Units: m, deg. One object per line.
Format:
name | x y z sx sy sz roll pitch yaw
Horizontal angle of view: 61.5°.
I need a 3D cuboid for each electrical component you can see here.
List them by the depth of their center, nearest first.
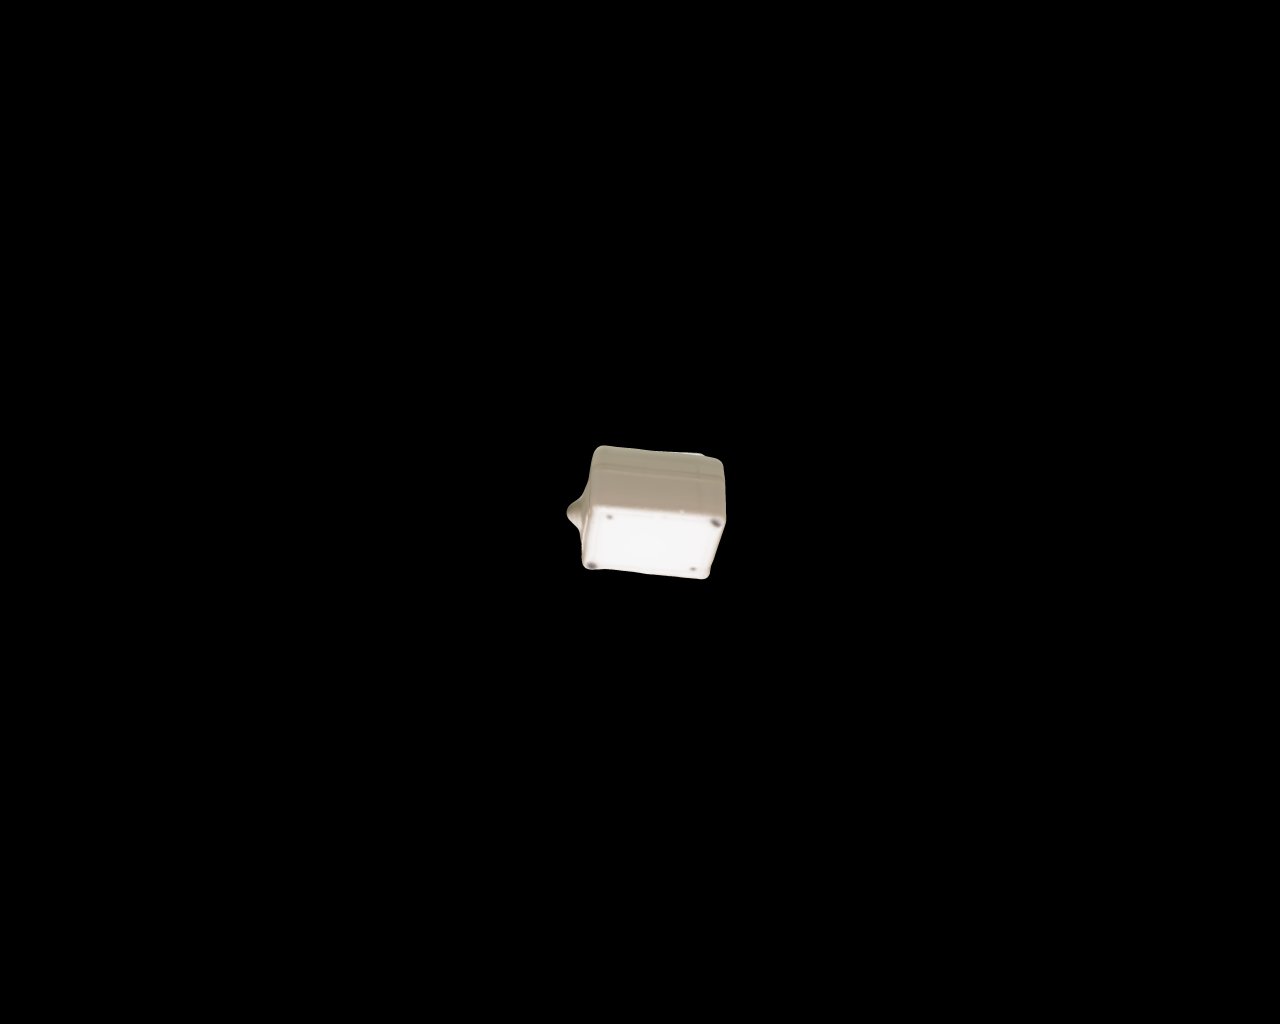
electrical component | 0.001 -0.003 0.650 0.096 0.061 0.061 6 -43 -7
